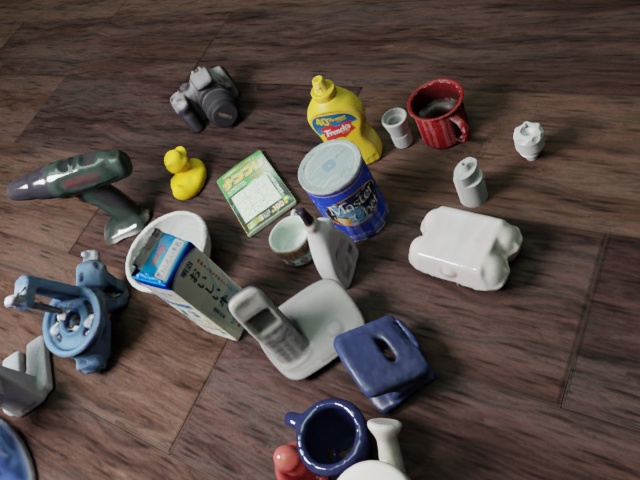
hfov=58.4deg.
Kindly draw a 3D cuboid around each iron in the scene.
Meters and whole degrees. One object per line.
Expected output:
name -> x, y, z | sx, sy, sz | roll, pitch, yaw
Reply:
iron -> -0.586, 0.341, 0.935 | 0.257, 0.142, 0.119 | 11, 64, 32

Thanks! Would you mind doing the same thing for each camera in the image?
camera -> -0.241, -0.297, 1.228 | 0.143, 0.101, 0.136 | -34, 50, 2

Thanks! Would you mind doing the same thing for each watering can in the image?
watering can -> 0.059, 0.284, 0.616 | 0.100, 0.195, 0.172 | -20, 51, 14

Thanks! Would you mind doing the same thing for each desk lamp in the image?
desk lamp -> -0.564, 0.227, 0.955 | 0.118, 0.214, 0.202 | -33, 50, 3

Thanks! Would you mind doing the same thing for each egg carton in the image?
egg carton -> 0.203, 0.013, 0.812 | 0.149, 0.070, 0.107 | 16, 67, 34

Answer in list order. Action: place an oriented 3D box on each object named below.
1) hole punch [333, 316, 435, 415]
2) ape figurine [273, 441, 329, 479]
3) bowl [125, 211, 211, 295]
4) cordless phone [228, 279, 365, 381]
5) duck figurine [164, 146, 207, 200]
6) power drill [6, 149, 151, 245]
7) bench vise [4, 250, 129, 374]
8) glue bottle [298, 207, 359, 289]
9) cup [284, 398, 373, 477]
hole punch -> 0.084, 0.155, 0.759 | 0.101, 0.091, 0.108 | -37, 50, 0
ape figurine -> -0.029, 0.287, 0.725 | 0.075, 0.092, 0.078 | 13, 65, 33
bowl -> -0.257, 0.034, 1.025 | 0.167, 0.075, 0.167 | -13, 53, 19
cordless phone -> -0.031, 0.103, 0.792 | 0.147, 0.186, 0.094 | -38, 49, -1
duck figurine -> -0.279, -0.140, 1.149 | 0.077, 0.086, 0.104 | -9, 55, 21
power drill -> -0.443, -0.081, 1.110 | 0.229, 0.209, 0.075 | -24, 51, 11
bench vise -> -0.434, 0.101, 0.973 | 0.121, 0.220, 0.207 | -28, 50, 7
glue bottle -> 0.008, 0.003, 0.848 | 0.037, 0.174, 0.078 | 4, 60, 29
cup -> 0.017, 0.254, 0.723 | 0.117, 0.095, 0.092 | 11, 64, 32
